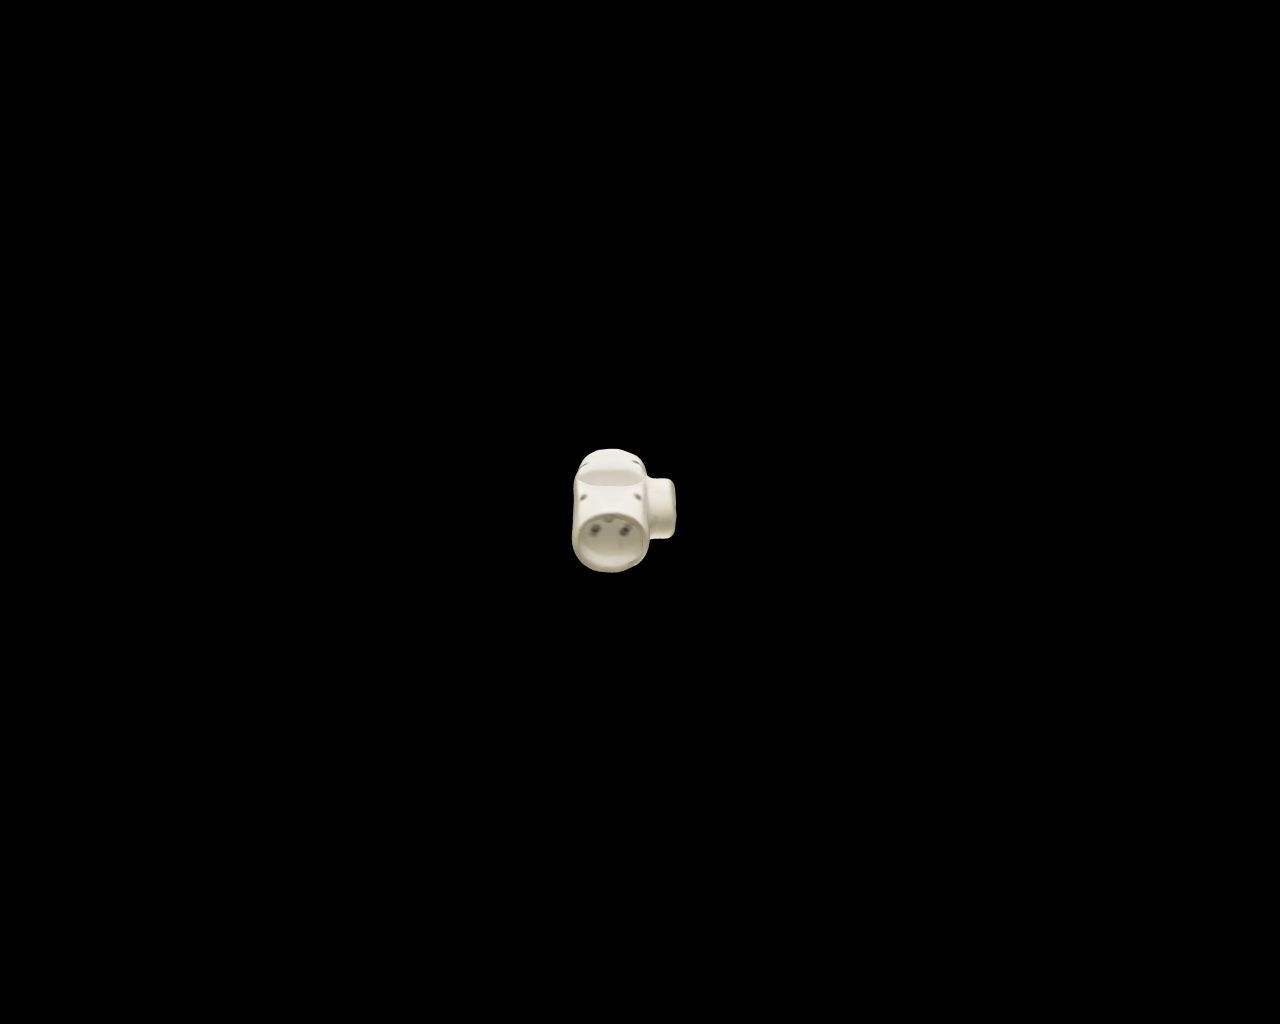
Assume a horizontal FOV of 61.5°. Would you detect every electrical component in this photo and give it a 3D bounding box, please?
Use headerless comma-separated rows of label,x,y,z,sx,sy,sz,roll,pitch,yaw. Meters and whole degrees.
electrical component,0.001,-0.003,0.650,0.079,0.043,0.077,0,32,0
